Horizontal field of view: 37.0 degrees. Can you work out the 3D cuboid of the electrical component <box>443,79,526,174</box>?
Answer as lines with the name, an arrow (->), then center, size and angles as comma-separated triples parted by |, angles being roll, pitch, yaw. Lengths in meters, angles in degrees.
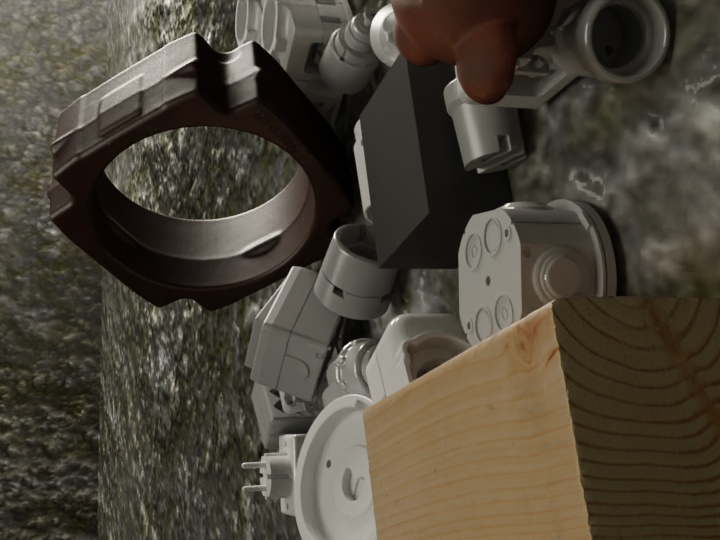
electrical component -> 0.069, -0.080, 0.585 | 0.040, 0.040, 0.046 | 138, 124, -65

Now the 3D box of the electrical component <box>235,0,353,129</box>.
electrical component -> -0.060, -0.209, 0.913 | 0.186, 0.060, 0.105 | -106, 25, -43

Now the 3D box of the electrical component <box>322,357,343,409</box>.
electrical component -> -0.005, 0.097, 0.781 | 0.043, 0.043, 0.081 | 113, 151, -48

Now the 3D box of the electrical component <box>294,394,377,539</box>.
electrical component -> 0.012, 0.138, 0.693 | 0.108, 0.060, 0.108 | -26, 56, 47

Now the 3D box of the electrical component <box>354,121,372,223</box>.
electrical component -> 0.018, -0.075, 0.720 | 0.043, 0.043, 0.081 | 125, 142, -58

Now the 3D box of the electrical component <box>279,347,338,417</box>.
electrical component -> -0.045, 0.085, 0.898 | 0.081, 0.042, 0.063 | -108, 25, -43

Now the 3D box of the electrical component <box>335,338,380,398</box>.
electrical component -> 0.015, 0.067, 0.728 | 0.062, 0.048, 0.048 | -24, 67, 61

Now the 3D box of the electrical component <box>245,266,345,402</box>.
electrical component -> -0.046, 0.043, 0.836 | 0.096, 0.061, 0.061 | -67, -5, -52

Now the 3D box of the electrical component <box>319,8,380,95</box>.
electrical component -> -0.003, -0.162, 0.787 | 0.078, 0.040, 0.040 | 126, 141, -58

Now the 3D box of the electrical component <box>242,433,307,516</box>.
electrical component -> -0.060, 0.169, 0.885 | 0.047, 0.077, 0.065 | 157, 112, -69

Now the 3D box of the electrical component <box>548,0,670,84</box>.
electrical component -> 0.108, -0.103, 0.475 | 0.046, 0.040, 0.040 | -144, 57, -73

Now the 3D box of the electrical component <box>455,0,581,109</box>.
electrical component -> 0.076, -0.132, 0.548 | 0.056, 0.050, 0.089 | 142, 126, -65

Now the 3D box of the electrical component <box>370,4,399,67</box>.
electrical component -> 0.027, -0.153, 0.700 | 0.062, 0.043, 0.043 | -143, 56, -68

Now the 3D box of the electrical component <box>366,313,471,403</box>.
electrical component -> 0.043, 0.075, 0.631 | 0.059, 0.054, 0.095 | 114, 150, -49

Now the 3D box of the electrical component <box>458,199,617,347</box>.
electrical component -> 0.084, 0.005, 0.520 | 0.080, 0.051, 0.080 | 180, 90, -71

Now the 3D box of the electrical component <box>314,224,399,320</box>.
electrical component -> 0.000, 0.000, 0.756 | 0.055, 0.055, 0.047 | -114, 35, -50

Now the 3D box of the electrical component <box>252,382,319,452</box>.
electrical component -> -0.068, 0.134, 0.954 | 0.065, 0.047, 0.076 | -112, 29, -47
